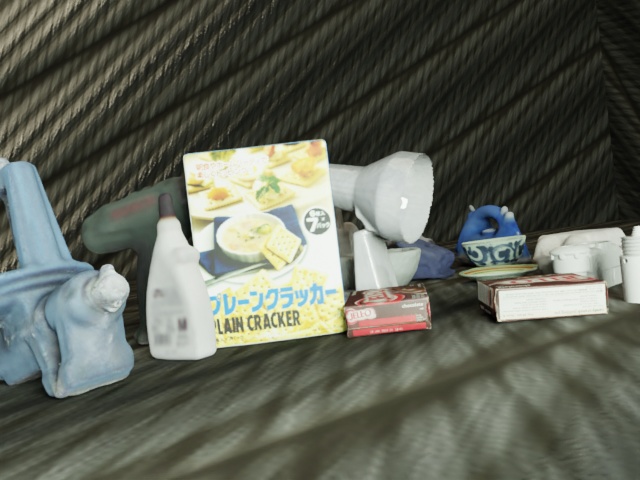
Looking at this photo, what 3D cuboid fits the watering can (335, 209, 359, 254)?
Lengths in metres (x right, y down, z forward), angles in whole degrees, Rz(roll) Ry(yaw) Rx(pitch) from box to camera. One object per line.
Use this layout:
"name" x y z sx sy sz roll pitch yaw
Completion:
"watering can" 0.008 0.004 1.050 0.100 0.194 0.173 -6 1 18

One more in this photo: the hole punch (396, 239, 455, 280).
"hole punch" 0.211 0.032 1.134 0.100 0.091 0.109 -6 1 27

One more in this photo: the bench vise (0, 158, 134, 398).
"bench vise" -0.243 0.024 0.529 0.207 0.220 0.122 -6 1 18

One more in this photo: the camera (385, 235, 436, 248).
"camera" 0.172 0.030 1.273 0.142 0.101 0.137 -6 1 32

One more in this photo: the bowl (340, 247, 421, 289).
"bowl" 0.083 0.056 0.925 0.167 0.075 0.167 -7 1 0

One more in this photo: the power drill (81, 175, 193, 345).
"power drill" -0.186 0.022 0.738 0.229 0.208 0.076 -6 1 6

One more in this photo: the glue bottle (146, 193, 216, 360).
"glue bottle" -0.151 0.037 0.599 0.078 0.173 0.037 -6 1 33

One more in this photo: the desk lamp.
"desk lamp" 0.060 -0.010 0.793 0.202 0.213 0.118 -6 1 29

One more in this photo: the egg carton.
"egg carton" 0.421 0.020 0.921 0.151 0.069 0.107 -7 1 -35

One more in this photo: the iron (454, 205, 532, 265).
"iron" 0.393 -0.016 1.282 0.119 0.141 0.258 -7 1 -11
